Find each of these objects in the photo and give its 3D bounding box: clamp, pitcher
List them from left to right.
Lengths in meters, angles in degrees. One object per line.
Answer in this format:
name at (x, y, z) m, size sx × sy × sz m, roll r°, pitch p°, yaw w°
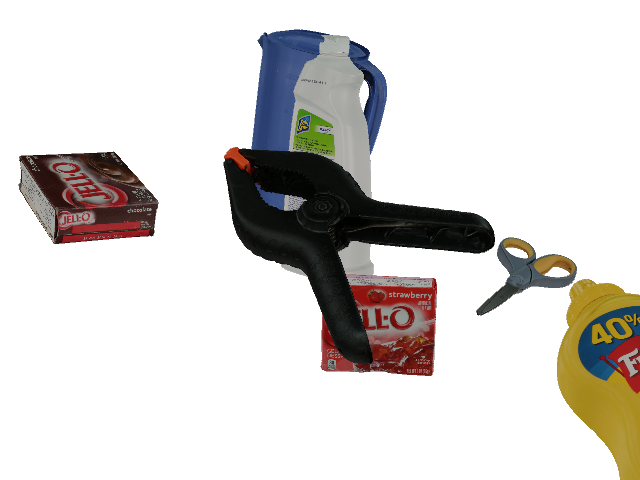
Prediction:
pitcher at (-0.016, -0.134, 1.339) m, size 0.144 × 0.243 × 0.149 m, roll 4°, pitch 23°, yaw -16°
clamp at (0.001, 0.000, 0.622) m, size 0.172 × 0.039 × 0.120 m, roll 24°, pitch 49°, yaw 27°

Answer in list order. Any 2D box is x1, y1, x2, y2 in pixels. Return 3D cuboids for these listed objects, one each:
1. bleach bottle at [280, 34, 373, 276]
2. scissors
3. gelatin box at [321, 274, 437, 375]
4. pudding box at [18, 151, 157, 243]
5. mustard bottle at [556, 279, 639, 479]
bleach bottle at (0.013, -0.087, 1.120) m, size 0.103 × 0.251 × 0.067 m, roll 13°, pitch 16°, yaw 34°
scissors at (0.193, 0.034, 1.114) m, size 0.201 × 0.016 × 0.096 m, roll -11°, pitch 37°, yaw -43°
gelatin box at (0.045, 0.066, 0.834) m, size 0.089 × 0.073 × 0.030 m, roll 2°, pitch 16°, yaw 6°
pudding box at (-0.204, -0.039, 0.927) m, size 0.089 × 0.039 × 0.114 m, roll -5°, pitch 27°, yaw -31°
mustard bottle at (0.191, 0.084, 0.610) m, size 0.096 × 0.058 × 0.192 m, roll -11°, pitch 35°, yaw -9°
